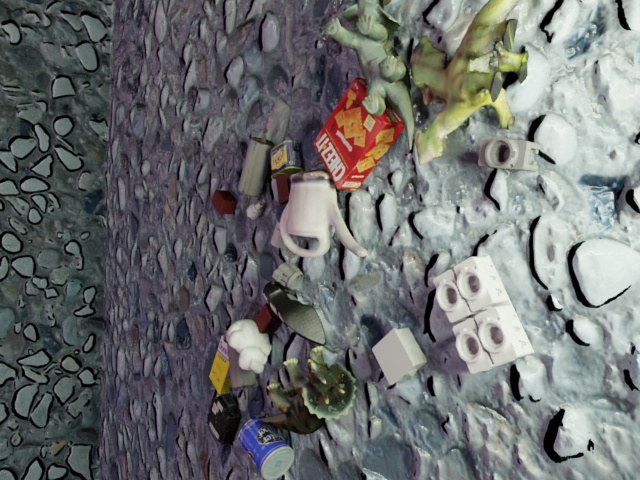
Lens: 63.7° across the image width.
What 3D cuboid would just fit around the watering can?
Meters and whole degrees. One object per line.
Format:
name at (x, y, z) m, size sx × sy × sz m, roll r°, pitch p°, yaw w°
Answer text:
watering can at (0.004, -0.064, 1.276) m, size 0.104 × 0.224 × 0.347 m, roll 3°, pitch 1°, yaw -37°

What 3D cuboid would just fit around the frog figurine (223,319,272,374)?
frog figurine at (-0.202, 0.303, 1.486) m, size 0.136 × 0.123 × 0.161 m, roll 37°, pitch 0°, yaw -24°

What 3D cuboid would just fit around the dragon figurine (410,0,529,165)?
dragon figurine at (0.256, -0.335, 0.949) m, size 0.122 × 0.407 × 0.244 m, roll 1°, pitch 14°, yaw -42°
